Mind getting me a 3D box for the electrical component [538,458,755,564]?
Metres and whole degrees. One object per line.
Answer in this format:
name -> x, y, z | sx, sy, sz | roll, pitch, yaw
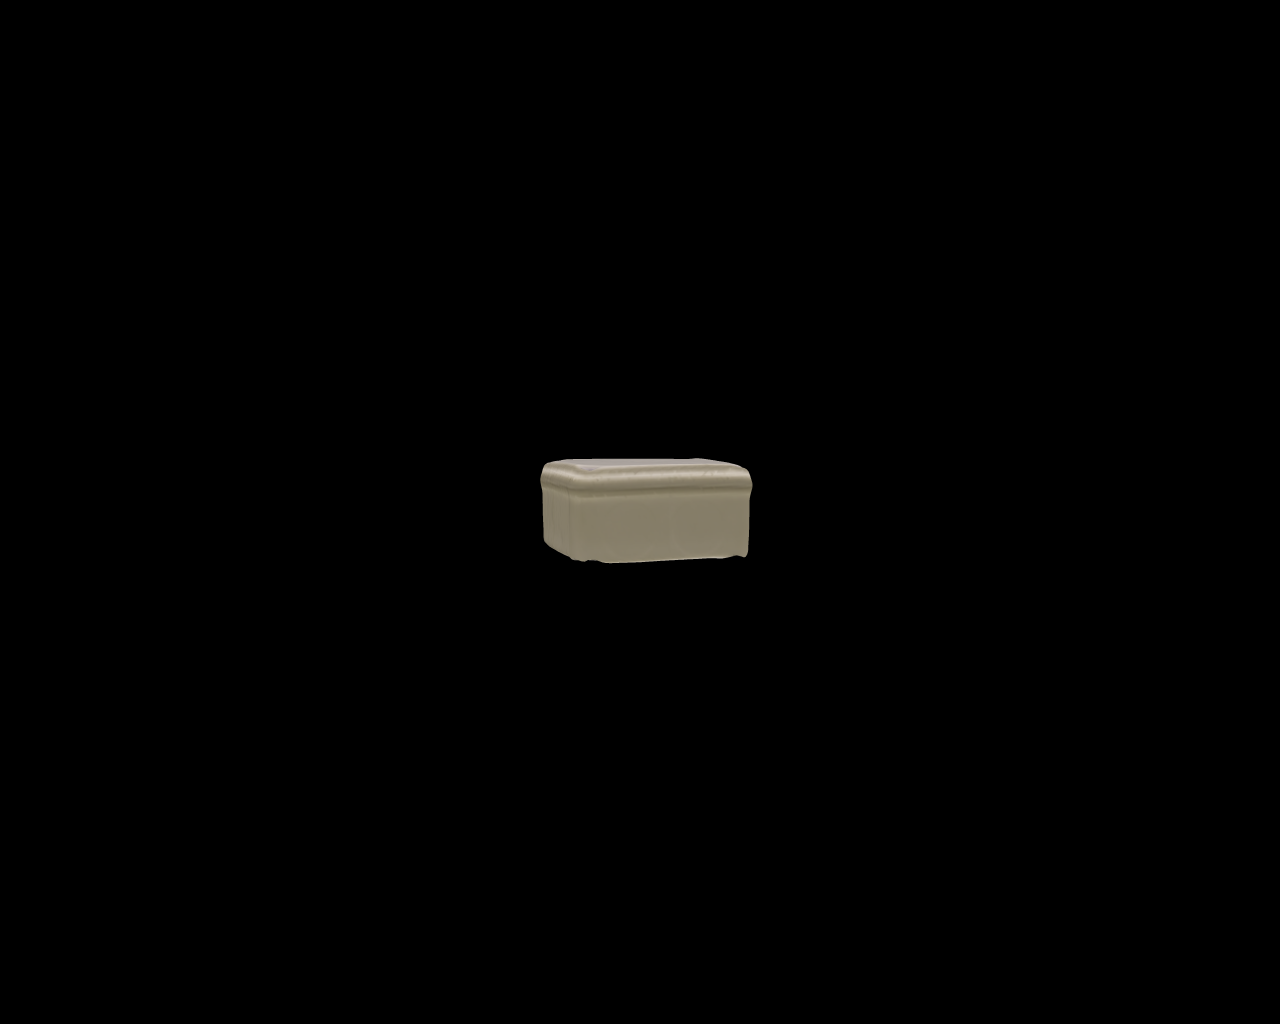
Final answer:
electrical component -> 0.001, -0.003, 0.650 | 0.109, 0.056, 0.109 | -1, 5, -15
